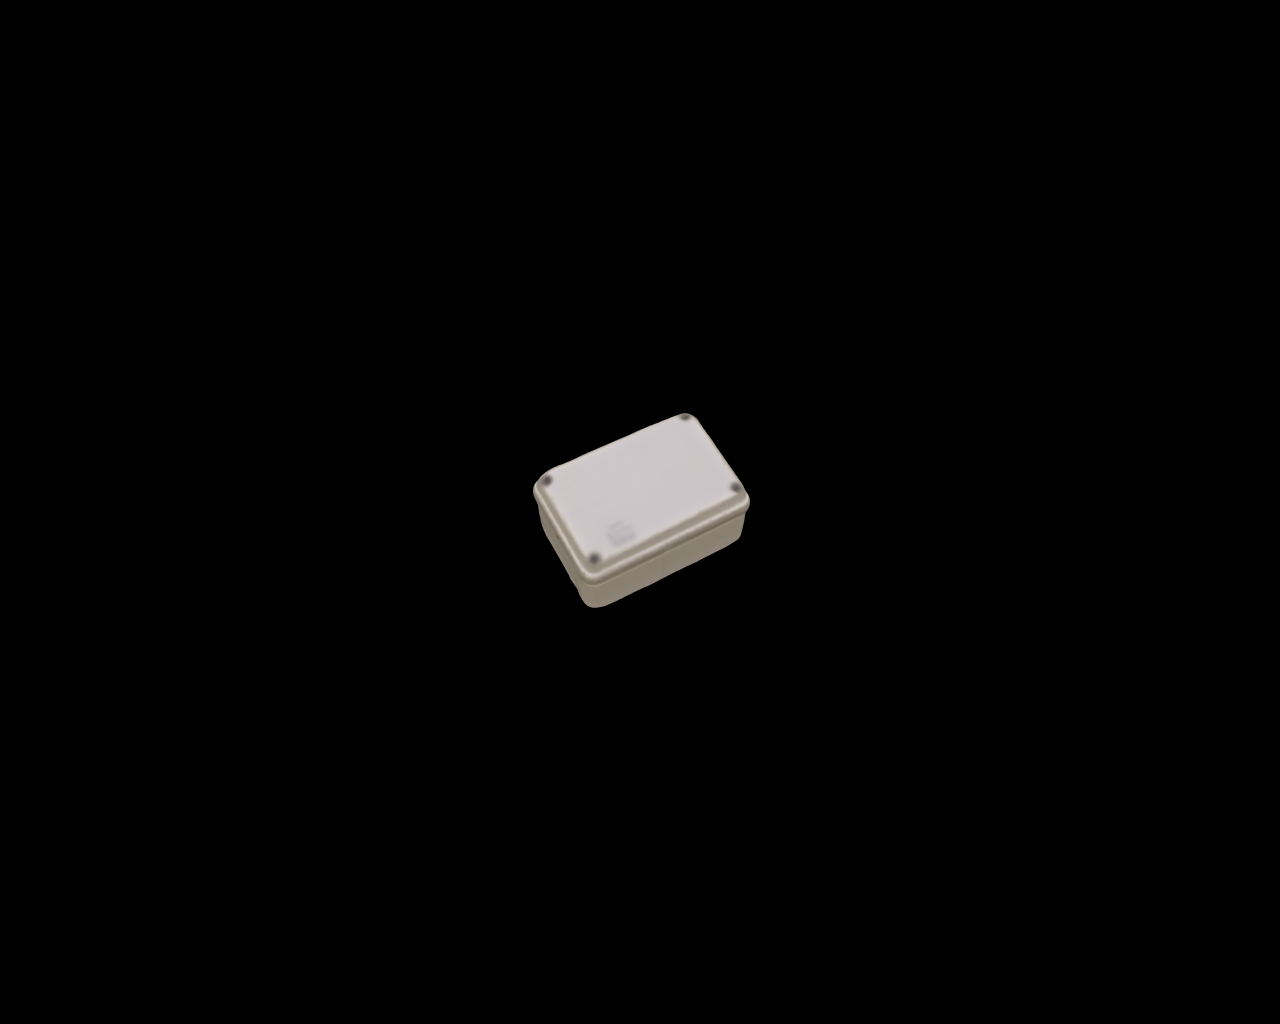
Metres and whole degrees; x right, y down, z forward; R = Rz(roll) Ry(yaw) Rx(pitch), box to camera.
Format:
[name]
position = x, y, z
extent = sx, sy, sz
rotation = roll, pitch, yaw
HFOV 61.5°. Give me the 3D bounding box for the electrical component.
[electrical component]
position = 0.001, -0.003, 0.650
extent = 0.113, 0.078, 0.057
rotation = -25, -27, -14
